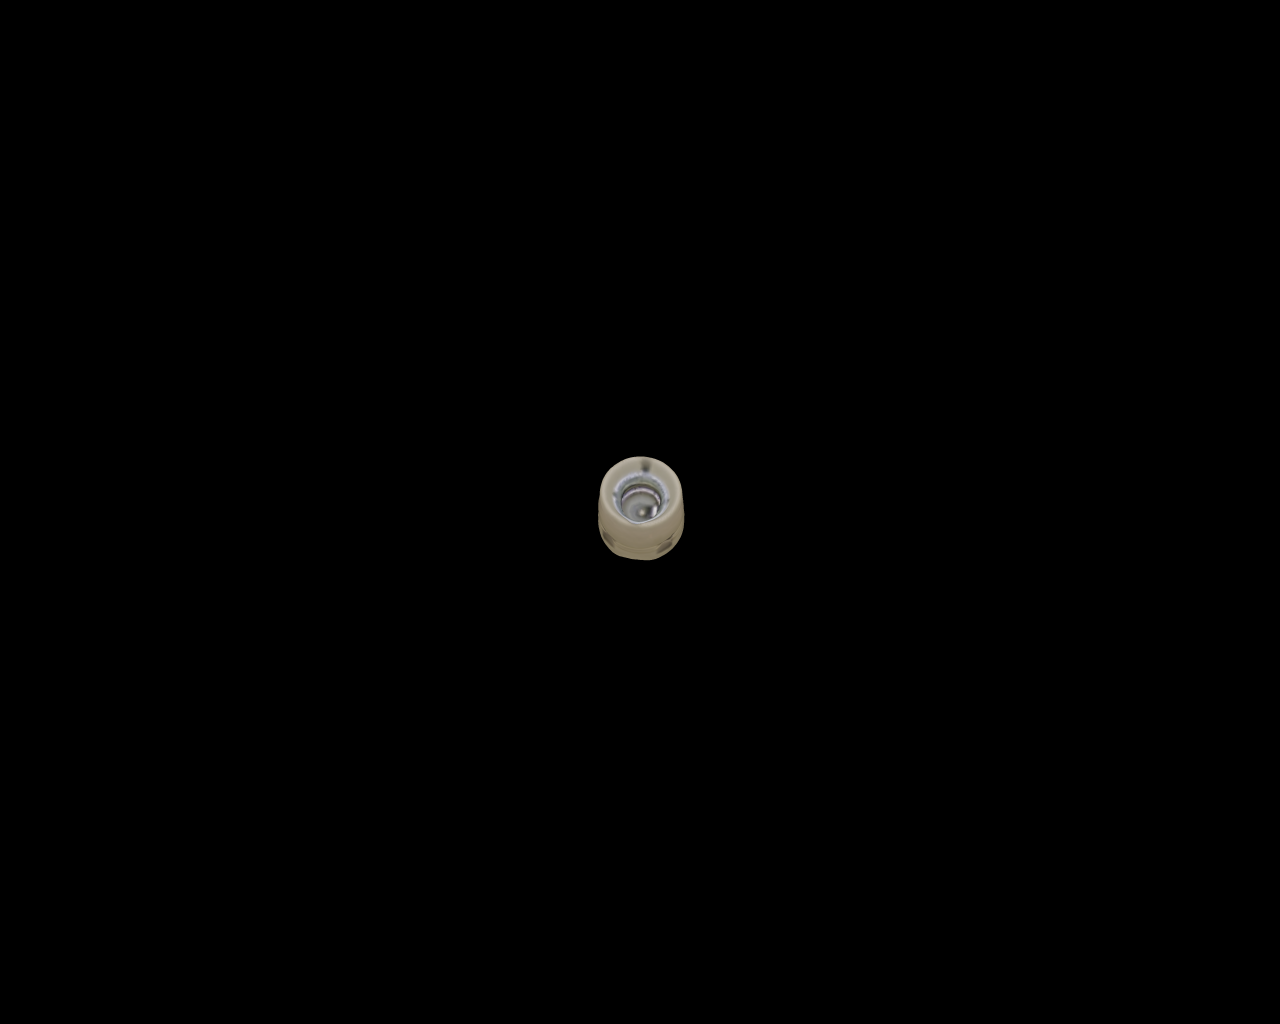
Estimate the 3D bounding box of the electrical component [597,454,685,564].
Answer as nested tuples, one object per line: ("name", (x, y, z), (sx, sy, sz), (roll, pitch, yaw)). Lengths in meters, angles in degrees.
("electrical component", (0.001, -0.003, 0.650), (0.055, 0.055, 0.047), (0, -25, 0))
